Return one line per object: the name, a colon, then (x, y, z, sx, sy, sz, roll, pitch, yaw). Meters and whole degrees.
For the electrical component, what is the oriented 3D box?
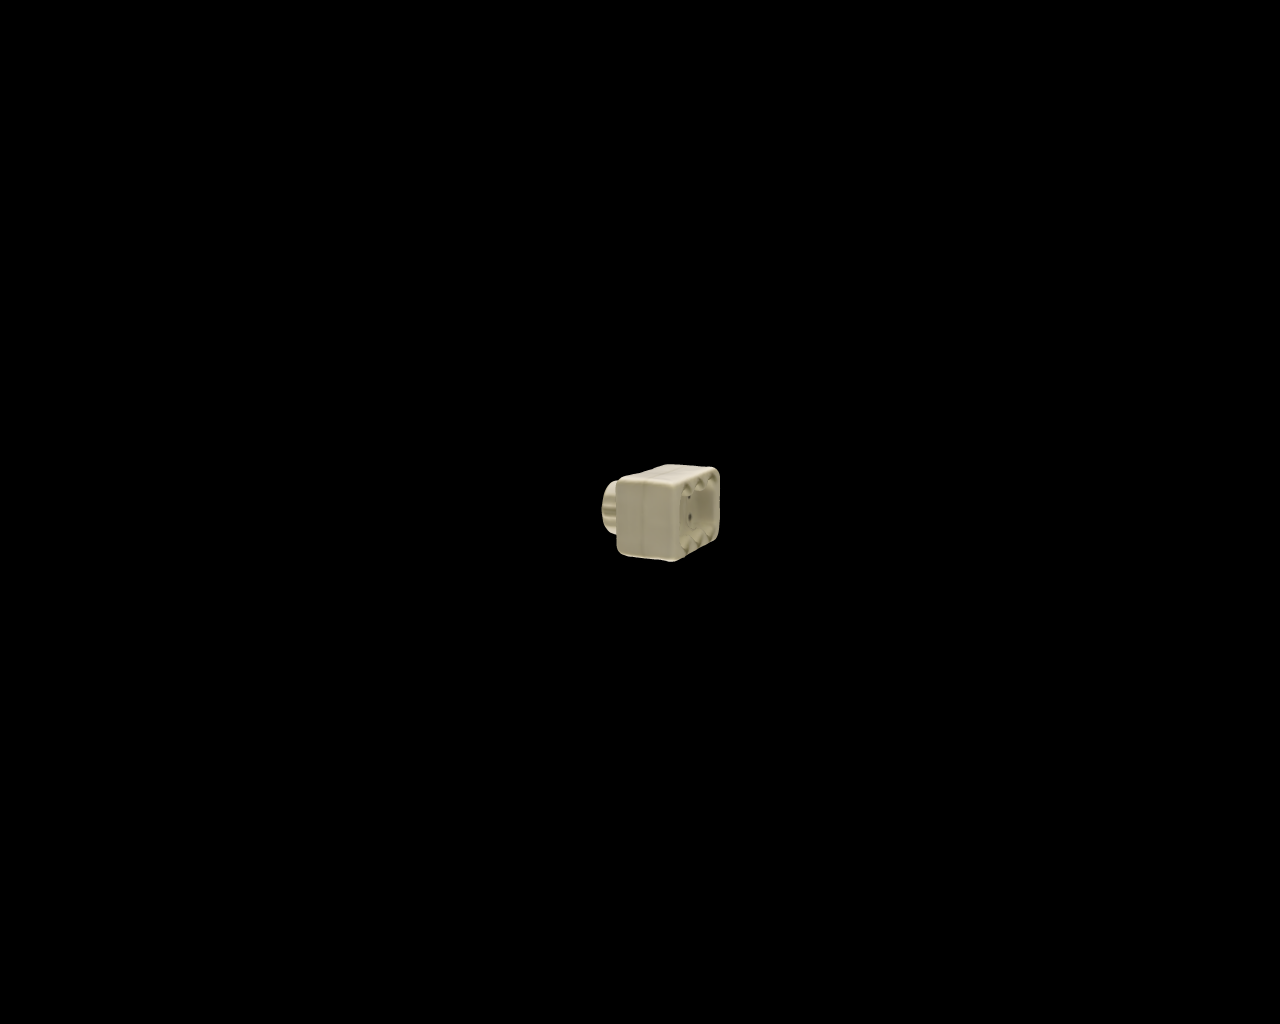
electrical component: (0.001, -0.003, 0.650, 0.077, 0.047, 0.066, 6, 13, 27)
